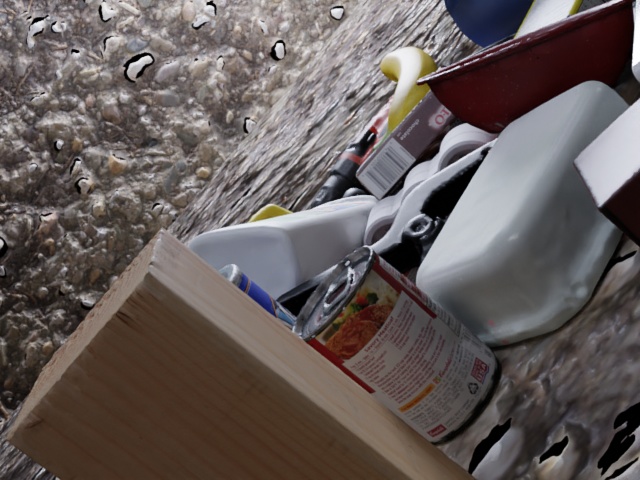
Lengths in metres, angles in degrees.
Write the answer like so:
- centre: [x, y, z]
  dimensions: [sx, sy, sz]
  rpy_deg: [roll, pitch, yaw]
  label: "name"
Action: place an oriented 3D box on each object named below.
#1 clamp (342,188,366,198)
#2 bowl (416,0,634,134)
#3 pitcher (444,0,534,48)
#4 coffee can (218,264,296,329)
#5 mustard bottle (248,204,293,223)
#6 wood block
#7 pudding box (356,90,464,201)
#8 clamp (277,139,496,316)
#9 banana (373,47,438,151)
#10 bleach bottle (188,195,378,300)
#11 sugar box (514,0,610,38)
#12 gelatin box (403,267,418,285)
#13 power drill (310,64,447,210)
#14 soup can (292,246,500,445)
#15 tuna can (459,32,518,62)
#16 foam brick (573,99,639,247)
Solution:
- centre: [-0.005, 0.027, 1.039]
  dimensions: [0.171, 0.039, 0.120]
  rpy_deg: [-66, 3, -38]
  label: "clamp"
- centre: [0.151, -0.116, 0.739]
  dimensions: [0.162, 0.055, 0.162]
  rpy_deg: [-22, 7, 3]
  label: "bowl"
- centre: [0.231, -0.292, 0.994]
  dimensions: [0.243, 0.145, 0.149]
  rpy_deg: [-33, 32, 44]
  label: "pitcher"
- centre: [-0.035, 0.098, 0.690]
  dimensions: [0.103, 0.140, 0.103]
  rpy_deg: [-47, 12, 13]
  label: "coffee can"
- centre: [-0.072, 0.048, 1.118]
  dimensions: [0.192, 0.058, 0.096]
  rpy_deg: [117, 175, -58]
  label: "mustard bottle"
- centre: [-0.020, 0.100, 0.469]
  dimensions: [0.091, 0.206, 0.090]
  rpy_deg: [-48, 12, 7]
  label: "wood block"
- centre: [0.092, -0.077, 0.921]
  dimensions: [0.113, 0.039, 0.090]
  rpy_deg: [-46, -23, 10]
  label: "pudding box"
- centre: [0.068, 0.006, 0.754]
  dimensions: [0.165, 0.036, 0.209]
  rpy_deg: [8, 51, 44]
  label: "clamp"
- centre: [0.079, -0.145, 0.988]
  dimensions: [0.070, 0.037, 0.197]
  rpy_deg: [-27, 23, 21]
  label: "banana"
- centre: [-0.006, 0.001, 0.911]
  dimensions: [0.103, 0.068, 0.250]
  rpy_deg: [-9, 7, 26]
  label: "bleach bottle"
- centre: [0.199, -0.168, 0.889]
  dimensions: [0.093, 0.048, 0.176]
  rpy_deg: [-33, 25, 56]
  label: "sugar box"
- centre: [0.046, 0.057, 0.793]
  dimensions: [0.089, 0.030, 0.073]
  rpy_deg: [-55, 12, -32]
  label: "gelatin box"
- centre: [0.072, -0.094, 1.094]
  dimensions: [0.184, 0.057, 0.188]
  rpy_deg: [-54, 13, -18]
  label: "power drill"
- centre: [0.044, 0.061, 0.609]
  dimensions: [0.068, 0.102, 0.068]
  rpy_deg: [-47, 12, 13]
  label: "soup can"
- centre: [0.153, -0.155, 0.968]
  dimensions: [0.086, 0.034, 0.086]
  rpy_deg: [-27, 3, 1]
  label: "tuna can"
- centre: [0.171, -0.030, 0.545]
  dimensions: [0.051, 0.053, 0.078]
  rpy_deg: [-47, 13, 18]
  label: "foam brick"
